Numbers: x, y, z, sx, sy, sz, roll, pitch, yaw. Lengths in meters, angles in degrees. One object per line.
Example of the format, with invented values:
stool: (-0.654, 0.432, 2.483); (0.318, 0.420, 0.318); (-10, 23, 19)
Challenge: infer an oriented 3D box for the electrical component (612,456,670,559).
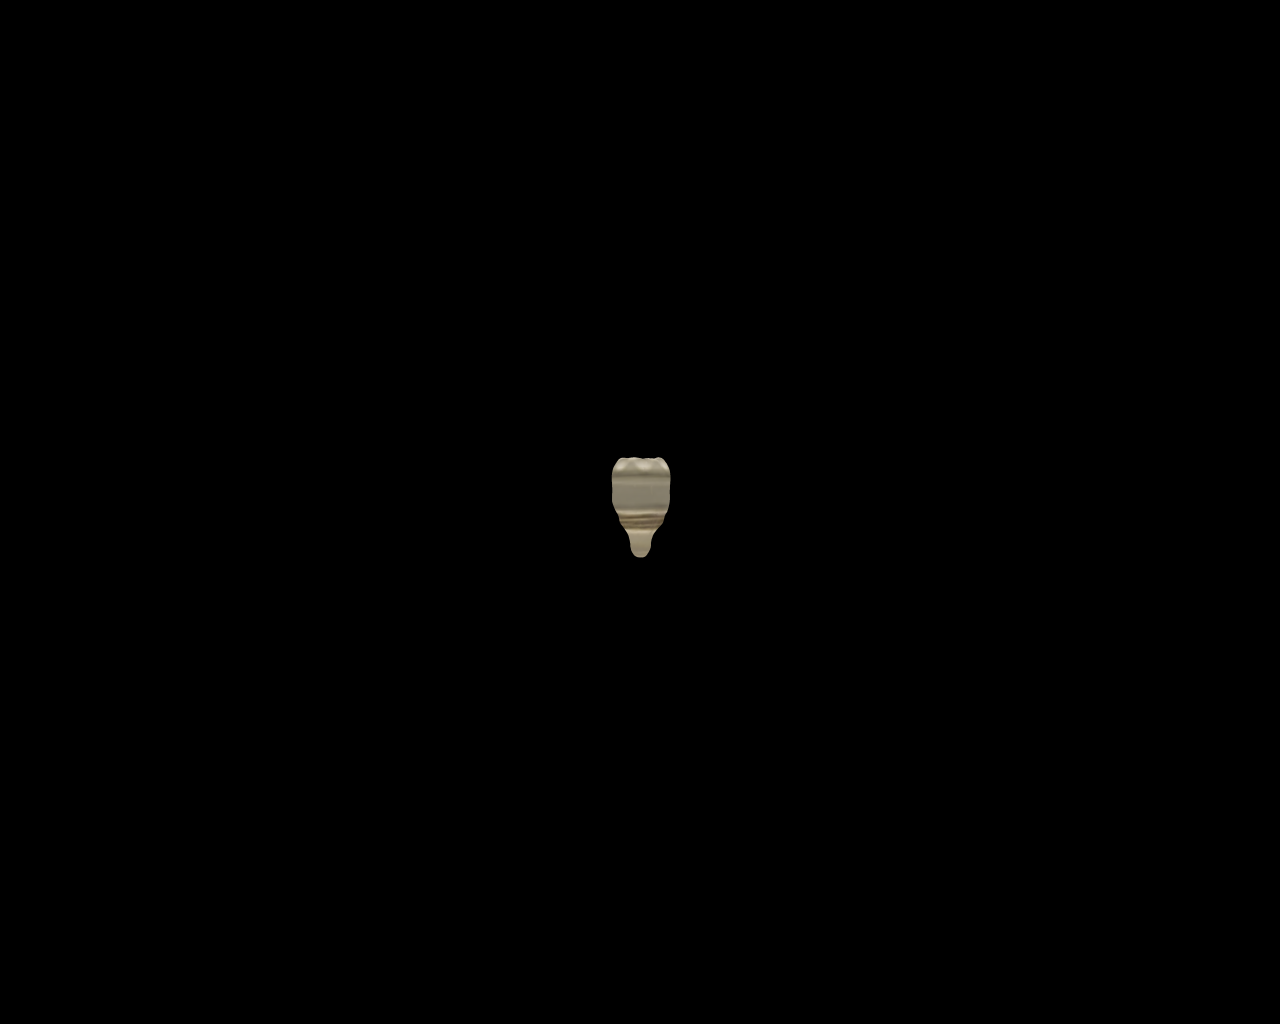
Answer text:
electrical component: (0.001, -0.003, 0.650); (0.035, 0.061, 0.035); (0, 0, 0)
